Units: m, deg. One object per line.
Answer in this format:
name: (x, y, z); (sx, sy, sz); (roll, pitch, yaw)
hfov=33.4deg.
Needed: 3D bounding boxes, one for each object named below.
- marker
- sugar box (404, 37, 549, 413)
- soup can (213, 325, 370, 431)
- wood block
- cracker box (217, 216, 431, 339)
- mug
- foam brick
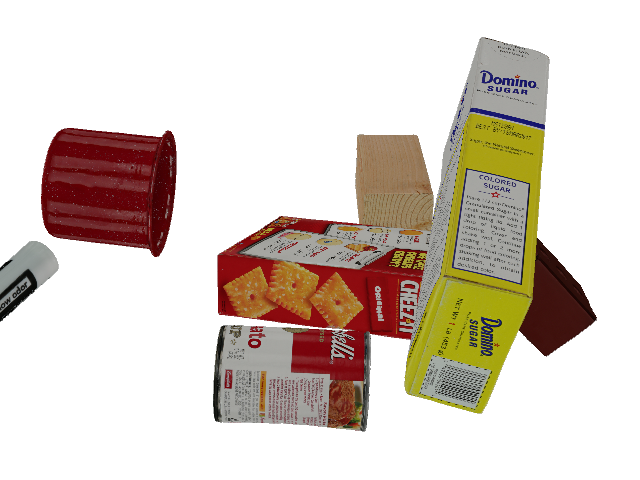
marker: (-0.160, 0.042, 0.462); (0.020, 0.020, 0.121); (0, 35, 39)
sugar box: (0.081, -0.012, 0.537); (0.048, 0.176, 0.093); (15, -42, 3)
soup can: (-0.019, 0.093, 0.726); (0.102, 0.068, 0.068); (3, 0, 1)
wood block: (0.098, -0.067, 1.468); (0.091, 0.090, 0.206); (1, 27, -2)
cracker box: (0.027, 0.035, 1.057); (0.214, 0.072, 0.164); (7, 16, 19)
mug: (-0.153, -0.041, 0.793); (0.081, 0.093, 0.117); (6, 11, 2)
foam brick: (0.166, 0.040, 0.824); (0.051, 0.078, 0.053); (-39, 23, 16)
